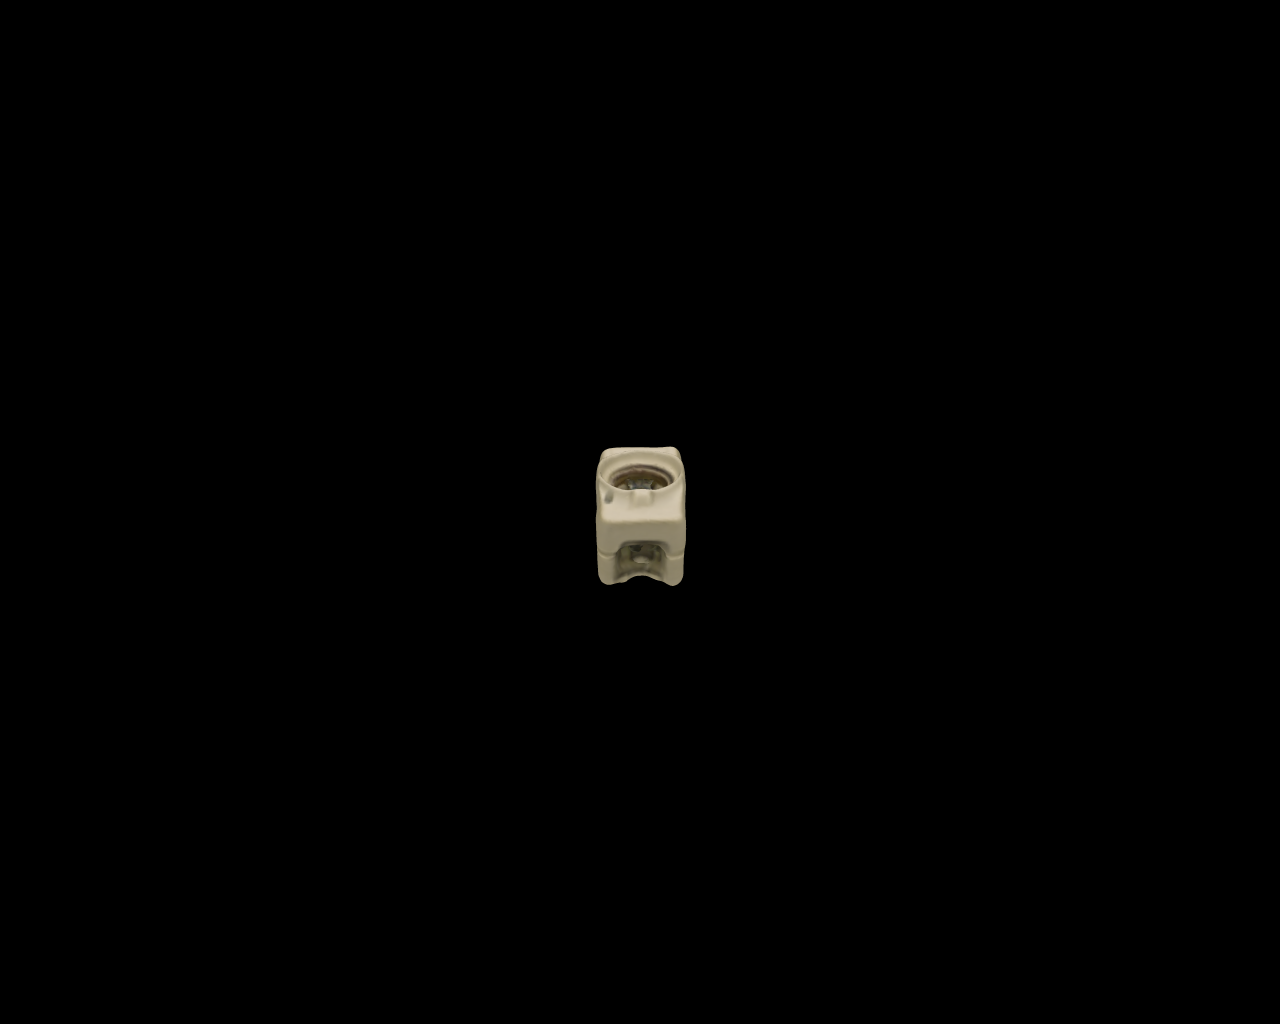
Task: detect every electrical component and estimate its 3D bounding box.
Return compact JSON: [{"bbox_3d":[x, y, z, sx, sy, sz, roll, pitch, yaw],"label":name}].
[{"bbox_3d":[0.001,-0.003,0.650,0.050,0.055,0.090,0,32,0],"label":"electrical component"}]
